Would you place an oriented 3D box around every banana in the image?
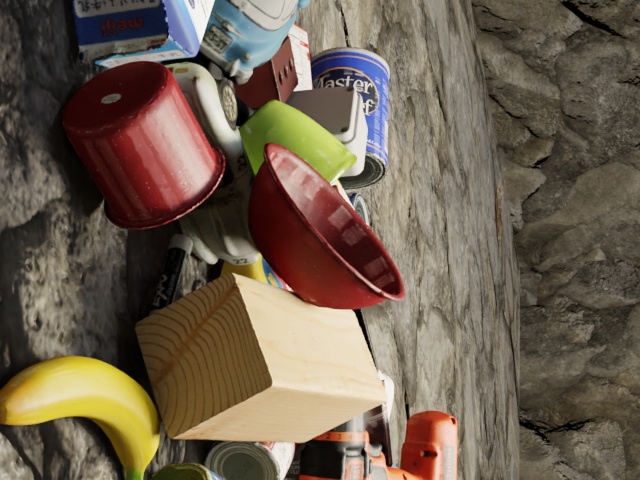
[{"bbox_3d":[-0.144,0.111,0.683,0.197,0.037,0.069,58,31,-58],"label":"banana"}]

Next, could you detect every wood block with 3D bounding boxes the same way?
[{"bbox_3d":[-0.038,0.097,0.821,0.205,0.091,0.090,23,42,-62],"label":"wood block"}]

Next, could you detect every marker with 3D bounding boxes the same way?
[{"bbox_3d":[-0.119,0.045,0.826,0.020,0.020,0.121,69,22,-43],"label":"marker"}]

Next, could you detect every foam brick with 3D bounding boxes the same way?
[{"bbox_3d":[-0.057,-0.164,1.056,0.078,0.051,0.053,-66,147,-61],"label":"foam brick"}]

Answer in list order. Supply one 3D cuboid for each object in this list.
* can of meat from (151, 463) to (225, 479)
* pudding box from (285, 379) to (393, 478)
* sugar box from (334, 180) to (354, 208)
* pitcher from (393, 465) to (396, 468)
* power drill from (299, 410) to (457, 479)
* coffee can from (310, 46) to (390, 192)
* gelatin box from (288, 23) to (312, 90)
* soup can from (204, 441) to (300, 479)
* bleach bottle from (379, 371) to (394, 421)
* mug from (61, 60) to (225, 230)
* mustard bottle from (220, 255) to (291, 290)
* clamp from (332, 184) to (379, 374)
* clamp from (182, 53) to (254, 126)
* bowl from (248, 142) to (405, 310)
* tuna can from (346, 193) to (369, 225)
[{"bbox_3d":[-0.091,0.224,0.798,0.084,0.057,0.102,53,34,-58],"label":"can of meat"},{"bbox_3d":[0.013,0.188,1.071,0.039,0.113,0.090,12,73,-82],"label":"pudding box"},{"bbox_3d":[-0.002,-0.032,1.221,0.176,0.048,0.093,62,29,-61],"label":"sugar box"},{"bbox_3d":[0.031,0.321,1.055,0.242,0.145,0.149,-64,150,-67],"label":"pitcher"},{"bbox_3d":[0.055,0.193,0.983,0.187,0.057,0.184,12,80,-48],"label":"power drill"},{"bbox_3d":[0.030,-0.142,1.264,0.102,0.103,0.140,56,33,-59],"label":"coffee can"},{"bbox_3d":[-0.035,-0.195,1.186,0.073,0.030,0.089,-1,85,-73],"label":"gelatin box"},{"bbox_3d":[-0.053,0.175,0.922,0.102,0.068,0.068,-56,138,-67],"label":"soup can"},{"bbox_3d":[0.015,0.147,1.183,0.250,0.068,0.102,58,39,-54],"label":"bleach bottle"},{"bbox_3d":[-0.124,-0.075,0.737,0.117,0.093,0.081,-100,168,-51],"label":"mug"},{"bbox_3d":[-0.055,0.040,0.985,0.191,0.058,0.096,-70,149,-56],"label":"mustard bottle"},{"bbox_3d":[0.019,0.030,1.056,0.210,0.036,0.164,-97,170,-51],"label":"clamp"},{"bbox_3d":[-0.095,-0.146,0.940,0.171,0.039,0.120,-62,142,-71],"label":"clamp"},{"bbox_3d":[-0.006,0.001,0.837,0.162,0.055,0.162,44,14,-15],"label":"bowl"},{"bbox_3d":[0.039,-0.018,1.378,0.086,0.034,0.086,-5,90,-74],"label":"tuna can"}]
